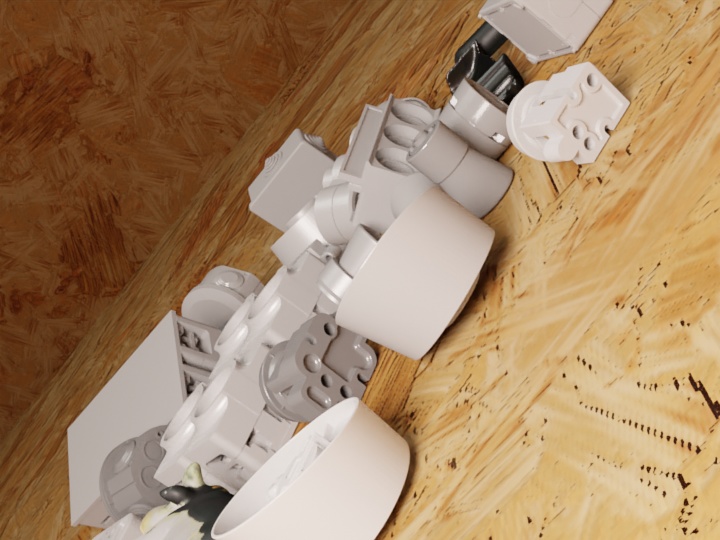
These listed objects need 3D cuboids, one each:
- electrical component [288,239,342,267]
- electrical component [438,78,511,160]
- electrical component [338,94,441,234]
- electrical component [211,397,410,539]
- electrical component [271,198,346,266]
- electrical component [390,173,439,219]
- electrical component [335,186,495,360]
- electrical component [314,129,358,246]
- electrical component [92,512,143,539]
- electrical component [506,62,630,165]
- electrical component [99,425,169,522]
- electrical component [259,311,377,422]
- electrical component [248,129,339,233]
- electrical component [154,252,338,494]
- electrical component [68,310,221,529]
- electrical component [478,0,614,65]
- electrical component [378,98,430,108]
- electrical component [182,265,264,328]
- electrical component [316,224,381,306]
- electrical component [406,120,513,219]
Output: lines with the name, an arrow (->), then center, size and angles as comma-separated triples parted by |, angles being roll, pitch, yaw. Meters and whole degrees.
electrical component -> -0.047, 0.011, 0.931 | 0.066, 0.048, 0.055 | -42, 10, 40
electrical component -> 0.082, -0.101, 0.762 | 0.047, 0.055, 0.055 | -53, 13, 18
electrical component -> 0.029, -0.081, 0.852 | 0.121, 0.079, 0.063 | -73, -1, -55
electrical component -> -0.023, 0.111, 0.554 | 0.099, 0.064, 0.099 | -49, 14, 17
electrical component -> -0.035, -0.032, 1.011 | 0.099, 0.064, 0.099 | -43, 3, 3
electrical component -> 0.046, -0.037, 0.748 | 0.044, 0.044, 0.065 | -49, 19, 16
electrical component -> 0.033, 0.002, 0.628 | 0.099, 0.064, 0.099 | -59, 3, 4
electrical component -> -0.008, -0.077, 0.952 | 0.074, 0.052, 0.138 | -9, 39, 35
electrical component -> -0.166, 0.220, 0.769 | 0.095, 0.059, 0.053 | -38, 20, 47
electrical component -> 0.118, -0.089, 0.629 | 0.066, 0.048, 0.055 | -56, 21, -14
electrical component -> -0.159, 0.165, 0.847 | 0.051, 0.080, 0.080 | -35, 22, 41
electrical component -> -0.031, 0.067, 0.708 | 0.057, 0.058, 0.078 | -33, 24, 48
electrical component -> -0.053, -0.080, 1.072 | 0.099, 0.100, 0.048 | -50, 27, 15
electrical component -> -0.080, 0.082, 0.829 | 0.105, 0.060, 0.186 | -38, 20, 47
electrical component -> -0.187, 0.139, 0.958 | 0.186, 0.060, 0.105 | -46, 41, 29
electrical component -> 0.138, -0.199, 0.803 | 0.061, 0.062, 0.096 | -54, 13, -4
electrical component -> 0.030, -0.127, 1.027 | 0.079, 0.043, 0.077 | -53, 13, -1
electrical component -> -0.134, 0.039, 1.082 | 0.080, 0.080, 0.051 | -42, 12, 39
electrical component -> 0.000, 0.000, 0.800 | 0.055, 0.045, 0.045 | -51, 13, 9
electrical component -> 0.063, -0.069, 0.715 | 0.044, 0.065, 0.044 | -49, 14, 17
